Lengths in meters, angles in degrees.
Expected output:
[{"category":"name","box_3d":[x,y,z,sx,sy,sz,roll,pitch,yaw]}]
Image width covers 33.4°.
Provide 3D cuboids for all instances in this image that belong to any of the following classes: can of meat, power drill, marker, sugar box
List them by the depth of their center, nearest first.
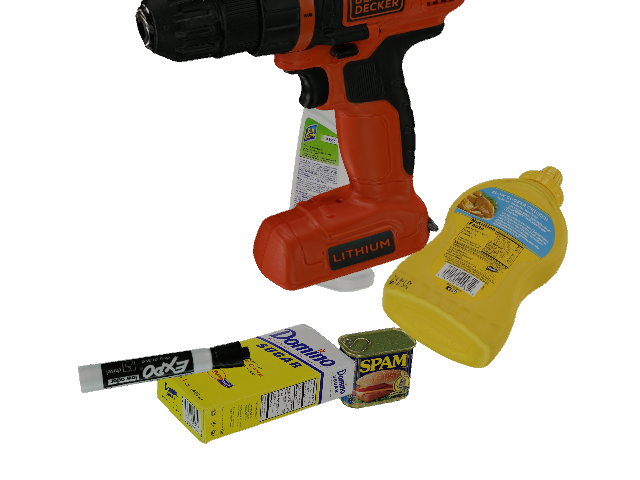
[{"category":"power drill","box_3d":[-0.003,-0.068,0.582,0.184,0.188,0.057,-15,35,-21]},{"category":"marker","box_3d":[-0.110,0.089,0.757,0.121,0.020,0.020,-8,2,-14]},{"category":"sugar box","box_3d":[-0.062,0.137,1.054,0.175,0.048,0.093,-16,33,-32]},{"category":"can of meat","box_3d":[0.073,0.170,1.422,0.102,0.084,0.057,-6,25,-21]}]

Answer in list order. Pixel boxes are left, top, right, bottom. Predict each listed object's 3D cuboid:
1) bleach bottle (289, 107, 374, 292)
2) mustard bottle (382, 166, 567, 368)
[{"category":"bleach bottle","box_3d":[0.019,-0.079,1.139,0.103,0.251,0.067,17,18,37]},{"category":"mustard bottle","box_3d":[0.137,0.006,0.833,0.096,0.191,0.058,29,-33,21]}]
